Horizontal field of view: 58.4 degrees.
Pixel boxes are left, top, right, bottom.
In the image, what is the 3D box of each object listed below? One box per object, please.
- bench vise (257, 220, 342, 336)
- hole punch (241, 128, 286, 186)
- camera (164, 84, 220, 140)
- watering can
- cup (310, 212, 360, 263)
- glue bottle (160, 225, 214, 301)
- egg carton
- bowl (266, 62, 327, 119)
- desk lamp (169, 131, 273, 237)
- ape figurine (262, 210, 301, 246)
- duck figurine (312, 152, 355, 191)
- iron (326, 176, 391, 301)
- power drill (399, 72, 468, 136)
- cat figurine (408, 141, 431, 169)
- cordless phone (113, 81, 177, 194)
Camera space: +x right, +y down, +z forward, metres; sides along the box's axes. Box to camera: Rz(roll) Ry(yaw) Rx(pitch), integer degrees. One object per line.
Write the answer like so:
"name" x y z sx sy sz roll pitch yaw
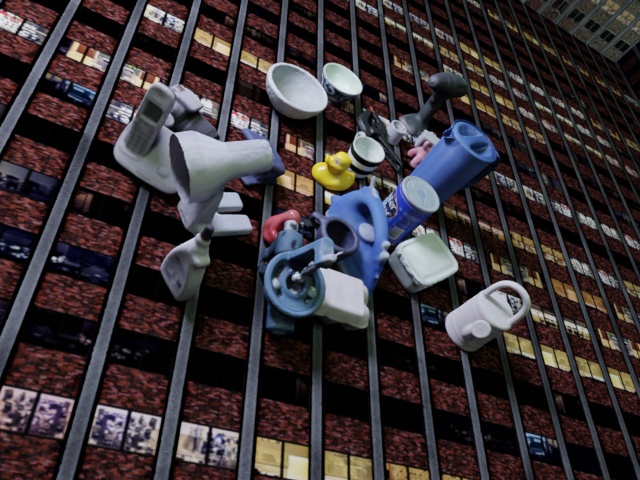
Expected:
"bench vise" -0.047 0.038 1.017 0.122 0.219 0.207 -1 57 -37
"hole punch" -0.127 -0.182 1.231 0.101 0.091 0.108 -12 64 -42
"camera" -0.277 -0.235 1.156 0.137 0.100 0.143 43 42 1
"watering can" 0.370 0.164 1.243 0.101 0.193 0.173 34 43 -9
"cup" 0.011 0.004 1.179 0.118 0.094 0.092 42 42 0
"glue bottle" -0.209 0.029 0.938 0.037 0.173 0.078 -15 66 -42
"egg carton" 0.029 0.116 1.121 0.151 0.069 0.107 20 47 -23
"bowl" -0.069 -0.358 1.428 0.168 0.074 0.167 20 47 -23
"desk lamp" -0.187 -0.104 1.033 0.204 0.213 0.118 -5 60 -39
"ape figurine" -0.070 -0.025 1.145 0.078 0.092 0.076 -12 64 -42
"duck figurine" 0.044 -0.169 1.351 0.105 0.086 0.077 19 47 -24
"iron" 0.103 -0.007 1.222 0.119 0.141 0.258 9 52 -31
"power drill" 0.328 -0.402 1.659 0.230 0.208 0.075 -24 72 -45
"cat figurine" 0.328 -0.248 1.602 0.128 0.117 0.067 9 52 -31
"cordless phone" -0.283 -0.186 1.049 0.148 0.184 0.094 32 43 -10
